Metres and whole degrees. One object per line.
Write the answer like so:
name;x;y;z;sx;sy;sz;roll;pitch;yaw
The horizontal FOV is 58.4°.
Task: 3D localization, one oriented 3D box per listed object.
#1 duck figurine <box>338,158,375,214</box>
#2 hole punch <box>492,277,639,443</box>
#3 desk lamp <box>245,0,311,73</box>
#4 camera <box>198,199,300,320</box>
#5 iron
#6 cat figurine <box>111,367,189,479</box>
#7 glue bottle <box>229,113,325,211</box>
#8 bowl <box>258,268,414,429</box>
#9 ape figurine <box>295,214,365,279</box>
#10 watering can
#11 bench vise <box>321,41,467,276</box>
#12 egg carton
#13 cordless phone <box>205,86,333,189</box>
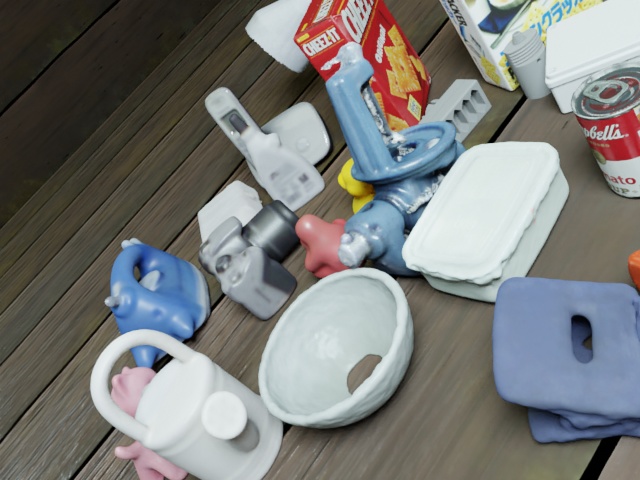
duck figurine;0.065;-0.065;0.705;0.104;0.086;0.077;12;61;53
hole punch;0.182;0.077;0.403;0.100;0.091;0.109;-18;40;34
desk lamp;0.011;-0.350;0.979;0.203;0.214;0.117;-34;33;14
camera;-0.084;0.011;0.767;0.137;0.101;0.142;-46;32;-4
iron;-0.255;0.065;0.854;0.118;0.142;0.257;-38;32;8
cat figurine;-0.202;0.202;0.657;0.067;0.118;0.127;-30;34;20
glue bottle;-0.071;-0.119;0.836;0.078;0.174;0.037;-36;33;12
bowl;0.027;0.112;0.549;0.167;0.075;0.167;-29;35;22
ape figurine;0.006;0.002;0.685;0.078;0.092;0.076;-45;32;-3
watering can;-0.126;0.158;0.551;0.172;0.195;0.101;-22;38;31
bench vise;0.070;-0.080;0.589;0.121;0.220;0.207;-17;40;35
egg carton;-0.134;-0.027;0.897;0.107;0.070;0.150;-40;32;6
cordless phone;-0.081;-0.182;0.910;0.147;0.185;0.094;-32;34;17
